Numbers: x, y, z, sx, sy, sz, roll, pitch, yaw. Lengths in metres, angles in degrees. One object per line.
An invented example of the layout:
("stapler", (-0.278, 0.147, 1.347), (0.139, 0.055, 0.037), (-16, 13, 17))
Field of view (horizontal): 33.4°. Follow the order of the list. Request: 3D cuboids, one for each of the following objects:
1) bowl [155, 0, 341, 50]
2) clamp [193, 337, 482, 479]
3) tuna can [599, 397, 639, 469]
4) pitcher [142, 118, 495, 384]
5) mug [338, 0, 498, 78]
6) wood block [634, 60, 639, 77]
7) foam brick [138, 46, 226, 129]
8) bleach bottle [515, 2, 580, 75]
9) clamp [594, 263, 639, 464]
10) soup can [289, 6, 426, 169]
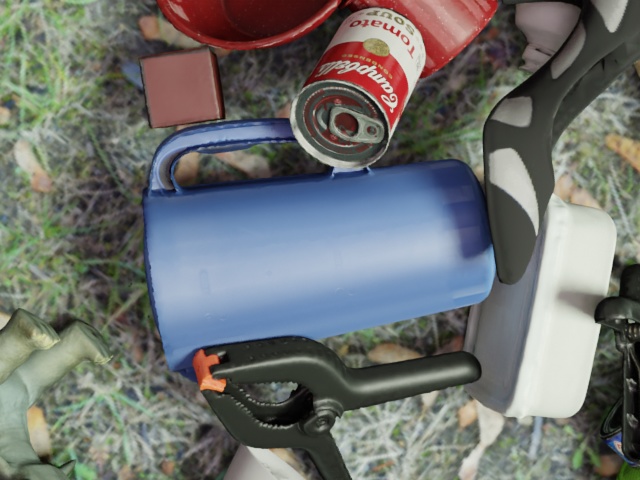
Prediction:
("bowl", (-0.038, -0.196, 0.764), (0.162, 0.055, 0.162), (-5, 70, 14))
("clamp", (-0.004, 0.127, 0.767), (0.209, 0.036, 0.165), (16, 118, -30))
("tuna can", (0.252, 0.130, 0.808), (0.034, 0.086, 0.086), (42, 92, 5))
("pitcher", (-0.005, 0.001, 0.766), (0.242, 0.149, 0.145), (-9, 61, -5))
("mug", (0.081, -0.178, 0.767), (0.081, 0.093, 0.117), (44, 127, -10))
("wood block", (0.321, -0.080, 0.792), (0.091, 0.090, 0.206), (-28, 96, 0))
("foam brick", (-0.099, -0.109, 0.777), (0.053, 0.078, 0.051), (-9, 97, -1))
("bleach bottle", (0.221, -0.233, 0.789), (0.102, 0.068, 0.251), (24, 96, -5))
("clamp", (0.224, 0.059, 0.751), (0.039, 0.171, 0.120), (-3, 121, 22))
("soup can", (0.028, -0.104, 0.719), (0.068, 0.102, 0.068), (13, 133, 14))
